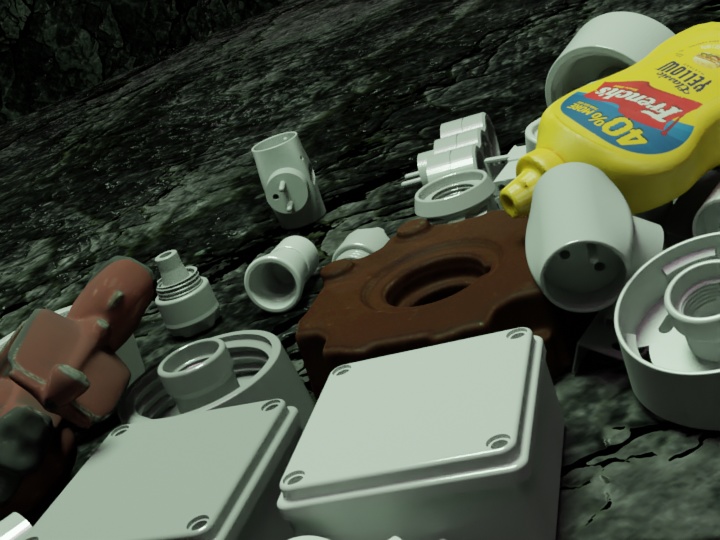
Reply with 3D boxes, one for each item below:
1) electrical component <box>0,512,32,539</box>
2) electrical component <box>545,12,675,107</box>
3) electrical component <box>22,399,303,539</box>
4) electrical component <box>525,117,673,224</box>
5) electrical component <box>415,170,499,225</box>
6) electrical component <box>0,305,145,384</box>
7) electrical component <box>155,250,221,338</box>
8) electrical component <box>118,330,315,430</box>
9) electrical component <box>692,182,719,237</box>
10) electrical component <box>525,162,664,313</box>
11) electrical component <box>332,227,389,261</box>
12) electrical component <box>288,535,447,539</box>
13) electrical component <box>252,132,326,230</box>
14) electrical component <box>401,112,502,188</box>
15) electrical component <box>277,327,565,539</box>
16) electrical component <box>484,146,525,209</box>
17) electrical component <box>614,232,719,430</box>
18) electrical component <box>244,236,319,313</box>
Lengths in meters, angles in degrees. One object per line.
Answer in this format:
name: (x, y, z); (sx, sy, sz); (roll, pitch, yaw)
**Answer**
electrical component: (-0.181, 0.148, 0.539); (0.079, 0.043, 0.077); (-35, 24, -33)
electrical component: (0.192, -0.132, 0.811); (0.108, 0.108, 0.060); (1, 35, 45)
electrical component: (-0.086, 0.118, 0.506); (0.109, 0.056, 0.108); (-12, 22, 22)
electrical component: (0.155, -0.060, 0.700); (0.054, 0.059, 0.095); (-31, 44, -23)
electrical component: (0.071, -0.033, 0.739); (0.058, 0.057, 0.078); (-14, 21, 18)
electrical component: (-0.198, 0.072, 0.728); (0.108, 0.060, 0.108); (-18, 20, 7)
electrical component: (-0.134, 0.016, 0.805); (0.043, 0.062, 0.043); (-18, 20, 7)
electrical component: (-0.085, 0.074, 0.611); (0.108, 0.060, 0.108); (-18, 20, 7)
electrical component: (0.227, -0.039, 0.624); (0.043, 0.043, 0.081); (-4, 26, 39)
electrical component: (0.129, -0.012, 0.553); (0.079, 0.043, 0.077); (18, 34, -7)
electrical component: (0.000, 0.000, 0.744); (0.043, 0.043, 0.062); (-9, 24, 29)
electrical component: (0.005, 0.127, 0.410); (0.079, 0.044, 0.077); (-28, 21, -17)
electrical component: (-0.063, -0.073, 0.945); (0.043, 0.077, 0.079); (-18, 20, 7)
electrical component: (0.070, -0.081, 0.871); (0.074, 0.052, 0.138); (-14, 21, 18)
electrical component: (0.032, 0.082, 0.482); (0.109, 0.056, 0.108); (-14, 21, 19)
electrical component: (0.128, -0.063, 0.783); (0.081, 0.042, 0.064); (-7, 26, 34)
electrical component: (0.169, 0.030, 0.495); (0.099, 0.064, 0.099); (-21, 35, 16)
electrical component: (-0.055, 0.000, 0.804); (0.044, 0.044, 0.065); (-13, 17, 20)
